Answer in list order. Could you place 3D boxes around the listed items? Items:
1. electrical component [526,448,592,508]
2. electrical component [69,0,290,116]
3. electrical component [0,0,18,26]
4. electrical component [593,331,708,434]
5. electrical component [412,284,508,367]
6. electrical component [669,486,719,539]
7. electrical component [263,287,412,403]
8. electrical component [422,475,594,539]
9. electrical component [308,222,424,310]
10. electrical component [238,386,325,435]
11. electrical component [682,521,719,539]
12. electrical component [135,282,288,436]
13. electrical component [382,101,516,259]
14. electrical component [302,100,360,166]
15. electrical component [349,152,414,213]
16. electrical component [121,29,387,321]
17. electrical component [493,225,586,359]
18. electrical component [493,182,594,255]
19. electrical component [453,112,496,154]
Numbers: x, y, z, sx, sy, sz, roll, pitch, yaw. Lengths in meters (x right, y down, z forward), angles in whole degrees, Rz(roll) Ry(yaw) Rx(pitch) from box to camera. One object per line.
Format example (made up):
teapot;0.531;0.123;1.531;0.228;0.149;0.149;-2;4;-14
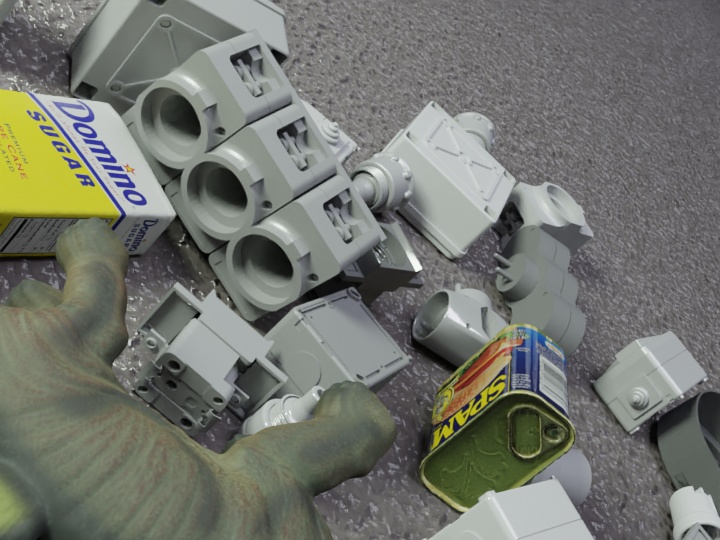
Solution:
electrical component;0.125;0.140;0.740;0.055;0.045;0.045;21;38;-35
electrical component;-0.121;-0.146;0.716;0.109;0.109;0.056;23;40;-34
electrical component;-0.229;-0.193;0.649;0.062;0.096;0.061;37;30;-16
electrical component;0.247;0.094;0.931;0.061;0.062;0.096;54;31;15
electrical component;0.082;0.041;0.807;0.077;0.043;0.079;33;32;-21
electrical component;0.267;0.199;0.852;0.040;0.040;0.046;38;25;-14
electrical component;-0.019;0.056;0.652;0.061;0.061;0.096;50;23;10
electrical component;0.097;0.170;0.651;0.096;0.062;0.061;2;51;-50
electrical component;0.000;0.000;0.734;0.081;0.064;0.042;8;46;-48
electrical component;-0.039;0.084;0.584;0.035;0.061;0.035;32;33;-23
electrical component;0.252;0.229;0.772;0.081;0.064;0.042;53;31;12
electrical component;-0.086;0.052;0.586;0.081;0.042;0.063;41;34;-7
electrical component;0.072;-0.079;0.927;0.109;0.056;0.108;43;30;-4
electrical component;-0.050;-0.070;0.723;0.061;0.096;0.061;40;30;-2
electrical component;0.010;-0.065;0.847;0.048;0.048;0.062;52;37;11
electrical component;-0.068;-0.054;0.654;0.150;0.089;0.062;58;40;-4
electrical component;0.141;0.010;0.910;0.074;0.052;0.138;32;33;-23
electrical component;0.173;-0.045;1.013;0.089;0.056;0.050;11;45;-45
electrical component;0.104;-0.117;1.029;0.048;0.048;0.062;36;38;-17
